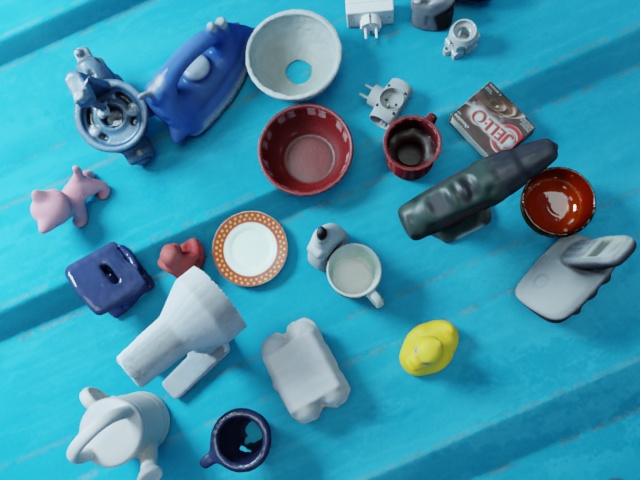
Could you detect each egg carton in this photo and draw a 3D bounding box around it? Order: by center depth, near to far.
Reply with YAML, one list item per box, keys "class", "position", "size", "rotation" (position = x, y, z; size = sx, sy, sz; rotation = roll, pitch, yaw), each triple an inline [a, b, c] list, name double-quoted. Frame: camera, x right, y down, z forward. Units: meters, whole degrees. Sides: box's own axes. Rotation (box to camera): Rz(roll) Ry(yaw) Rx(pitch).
- class: "egg carton"
  position: [-0.026, 0.207, 0.906]
  size: [0.107, 0.069, 0.150]
  rotation: [-31, 78, 0]

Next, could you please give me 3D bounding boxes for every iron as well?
- class: "iron"
  position: [-0.207, -0.299, 0.977]
  size: [0.118, 0.141, 0.258]
  rotation: [38, 86, 11]

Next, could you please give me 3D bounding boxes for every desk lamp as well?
- class: "desk lamp"
  position: [-0.201, 0.148, 0.860]
  size: [0.203, 0.213, 0.118]
  rotation: [-45, 79, -3]

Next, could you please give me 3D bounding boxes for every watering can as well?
- class: "watering can"
  position: [-0.298, 0.289, 0.854]
  size: [0.172, 0.194, 0.101]
  rotation: [21, 83, 9]

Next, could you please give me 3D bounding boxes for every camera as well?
- class: "camera"
  position: [0.234, -0.443, 0.981]
  size: [0.136, 0.101, 0.143]
  rotation: [12, 81, 8]

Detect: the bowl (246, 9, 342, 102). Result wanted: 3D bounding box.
- class: "bowl"
  position: [-0.041, -0.308, 0.997]
  size: [0.167, 0.075, 0.167]
  rotation: [-1, 80, 6]

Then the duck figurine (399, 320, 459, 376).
- class: "duck figurine"
  position: [0.171, 0.167, 0.885]
  size: [0.104, 0.086, 0.077]
  rotation: [-40, 78, -2]

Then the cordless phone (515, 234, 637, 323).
- class: "cordless phone"
  position: [0.374, 0.050, 0.835]
  size: [0.094, 0.185, 0.147]
  rotation: [40, 86, 11]

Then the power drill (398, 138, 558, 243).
- class: "power drill"
  position: [0.225, -0.063, 0.858]
  size: [0.229, 0.208, 0.075]
  rotation: [-27, 78, 1]

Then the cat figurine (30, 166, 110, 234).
- class: "cat figurine"
  position: [-0.435, -0.070, 0.971]
  size: [0.067, 0.118, 0.128]
  rotation: [33, 85, 11]

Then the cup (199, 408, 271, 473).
- class: "cup"
  position: [-0.124, 0.310, 0.884]
  size: [0.118, 0.095, 0.091]
  rotation: [-33, 78, -1]

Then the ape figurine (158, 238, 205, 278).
- class: "ape figurine"
  position: [-0.234, 0.030, 0.946]
  size: [0.077, 0.092, 0.076]
  rotation: [-11, 79, 4]

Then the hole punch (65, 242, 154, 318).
- class: "hole punch"
  position: [-0.349, 0.062, 0.952]
  size: [0.101, 0.091, 0.108]
  rotation: [-41, 79, -2]

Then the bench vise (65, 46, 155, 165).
- class: "bench vise"
  position: [-0.374, -0.234, 0.942]
  size: [0.207, 0.220, 0.121]
  rotation: [43, 87, 11]

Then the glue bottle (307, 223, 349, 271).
- class: "glue bottle"
  position: [0.008, 0.003, 0.886]
  size: [0.037, 0.173, 0.078]
  rotation: [35, 85, 11]
